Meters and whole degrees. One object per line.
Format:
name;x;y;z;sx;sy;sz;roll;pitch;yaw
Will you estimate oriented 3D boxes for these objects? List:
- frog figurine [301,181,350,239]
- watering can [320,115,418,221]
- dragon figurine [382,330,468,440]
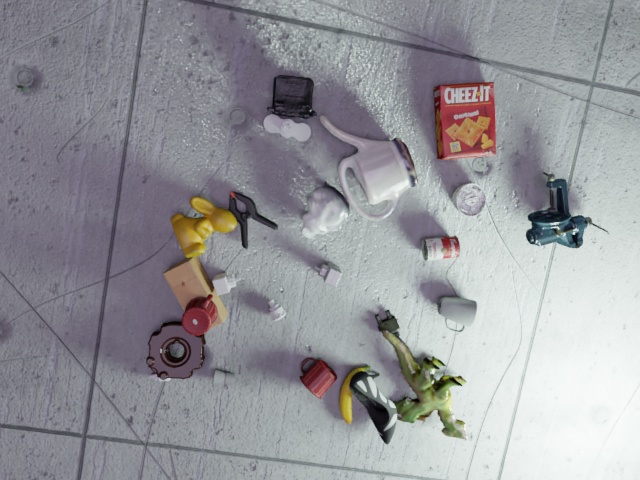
frog figurine;0.005;-0.075;1.492;0.160;0.124;0.135;-43;119;-9
watering can;0.149;-0.230;1.487;0.224;0.104;0.345;-23;99;-2
dragon figurine;0.302;0.471;1.599;0.410;0.123;0.241;35;102;1
